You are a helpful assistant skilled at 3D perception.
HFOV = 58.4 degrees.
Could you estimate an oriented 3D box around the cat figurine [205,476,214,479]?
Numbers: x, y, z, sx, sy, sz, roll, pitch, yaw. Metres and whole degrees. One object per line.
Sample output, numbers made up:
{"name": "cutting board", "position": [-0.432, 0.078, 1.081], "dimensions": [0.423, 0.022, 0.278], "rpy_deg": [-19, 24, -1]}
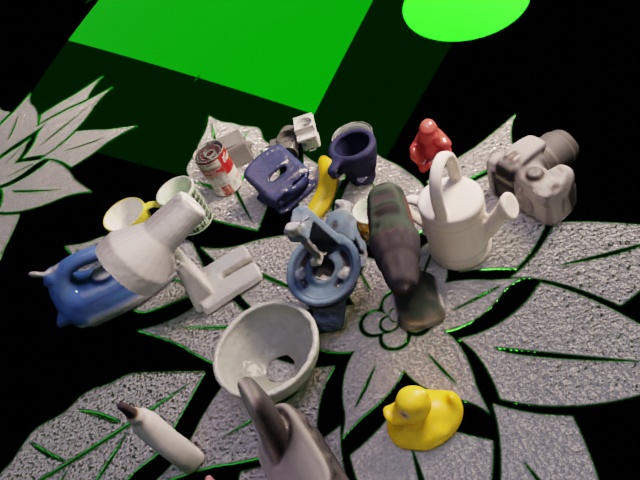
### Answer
{"name": "cat figurine", "position": [-0.108, 0.353, 0.690], "dimensions": [0.067, 0.118, 0.127], "rpy_deg": [-16, 46, 10]}

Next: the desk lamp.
{"name": "desk lamp", "position": [-0.238, 0.028, 0.975], "dimensions": [0.203, 0.214, 0.117], "rpy_deg": [-33, 45, -7]}

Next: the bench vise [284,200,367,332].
{"name": "bench vise", "position": [-0.003, 0.006, 0.887], "dimensions": [0.121, 0.220, 0.207], "rpy_deg": [-15, 46, 11]}

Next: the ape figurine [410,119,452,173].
{"name": "ape figurine", "position": [0.202, -0.182, 1.058], "dimensions": [0.077, 0.092, 0.076], "rpy_deg": [3, 52, 26]}

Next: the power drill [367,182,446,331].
{"name": "power drill", "position": [0.120, 0.035, 0.814], "dimensions": [0.075, 0.209, 0.229], "rpy_deg": [-17, 45, 9]}

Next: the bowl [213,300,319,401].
{"name": "bowl", "position": [-0.071, 0.178, 0.864], "dimensions": [0.167, 0.075, 0.167], "rpy_deg": [-12, 46, 13]}

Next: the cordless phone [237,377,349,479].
{"name": "cordless phone", "position": [-0.046, 0.256, 0.702], "dimensions": [0.094, 0.185, 0.147], "rpy_deg": [-37, 46, -11]}

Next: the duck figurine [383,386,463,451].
{"name": "duck figurine", "position": [0.128, 0.216, 0.732], "dimensions": [0.104, 0.086, 0.077], "rpy_deg": [-22, 45, 4]}

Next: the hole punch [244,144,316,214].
{"name": "hole punch", "position": [-0.078, -0.122, 1.129], "dimensions": [0.109, 0.091, 0.100], "rpy_deg": [-43, 47, -17]}

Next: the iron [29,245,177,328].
{"name": "iron", "position": [-0.396, 0.056, 1.072], "dimensions": [0.258, 0.142, 0.118], "rpy_deg": [-26, 45, 0]}

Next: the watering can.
{"name": "watering can", "position": [0.206, -0.051, 0.864], "dimensions": [0.172, 0.194, 0.101], "rpy_deg": [-9, 47, 16]}

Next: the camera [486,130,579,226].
{"name": "camera", "position": [0.361, -0.119, 0.924], "dimensions": [0.137, 0.101, 0.142], "rpy_deg": [-36, 46, -10]}

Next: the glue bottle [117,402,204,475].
{"name": "glue bottle", "position": [-0.226, 0.263, 0.785], "dimensions": [0.077, 0.173, 0.037], "rpy_deg": [22, 62, 37]}

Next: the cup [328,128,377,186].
{"name": "cup", "position": [0.064, -0.139, 1.078], "dimensions": [0.091, 0.095, 0.118], "rpy_deg": [21, 61, 37]}
